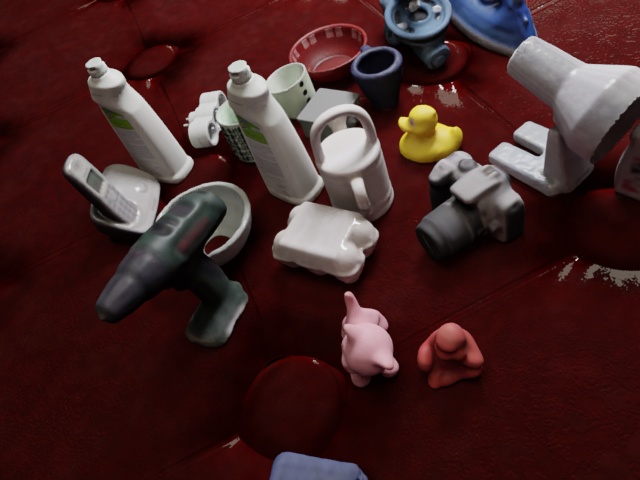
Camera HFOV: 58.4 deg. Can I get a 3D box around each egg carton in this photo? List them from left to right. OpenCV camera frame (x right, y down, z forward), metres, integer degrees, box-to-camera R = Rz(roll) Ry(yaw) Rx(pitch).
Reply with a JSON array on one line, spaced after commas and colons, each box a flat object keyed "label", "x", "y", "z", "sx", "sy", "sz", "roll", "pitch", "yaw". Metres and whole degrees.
[{"label": "egg carton", "x": 0.008, "y": 0.003, "z": 0.847, "sx": 0.149, "sy": 0.070, "sz": 0.107, "roll": 13, "pitch": 58, "yaw": 28}]

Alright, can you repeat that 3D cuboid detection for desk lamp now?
[{"label": "desk lamp", "x": 0.326, "y": -0.160, "z": 0.770, "sx": 0.118, "sy": 0.214, "sz": 0.202, "roll": -40, "pitch": 50, "yaw": -13}]

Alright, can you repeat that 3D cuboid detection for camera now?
[{"label": "camera", "x": 0.192, "y": -0.047, "z": 0.801, "sx": 0.137, "sy": 0.101, "sz": 0.142, "roll": -35, "pitch": 49, "yaw": -9}]

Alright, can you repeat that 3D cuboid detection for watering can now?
[{"label": "watering can", "x": 0.040, "y": -0.125, "z": 0.856, "sx": 0.101, "sy": 0.194, "sz": 0.172, "roll": -35, "pitch": 49, "yaw": -9}]

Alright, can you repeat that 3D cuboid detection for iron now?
[{"label": "iron", "x": 0.324, "y": -0.449, "z": 1.052, "sx": 0.118, "sy": 0.142, "sz": 0.257, "roll": -26, "pitch": 49, "yaw": -2}]

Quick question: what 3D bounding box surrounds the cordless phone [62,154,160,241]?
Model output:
[{"label": "cordless phone", "x": -0.358, "y": -0.098, "z": 0.981, "sx": 0.094, "sy": 0.185, "sz": 0.147, "roll": -13, "pitch": 49, "yaw": 10}]

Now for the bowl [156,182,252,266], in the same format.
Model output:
[{"label": "bowl", "x": -0.178, "y": -0.010, "z": 0.920, "sx": 0.167, "sy": 0.075, "sz": 0.167, "roll": -10, "pitch": 50, "yaw": 12}]

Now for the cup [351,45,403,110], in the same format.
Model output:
[{"label": "cup", "x": 0.104, "y": -0.291, "z": 1.034, "sx": 0.091, "sy": 0.095, "sz": 0.117, "roll": -24, "pitch": 49, "yaw": 0}]

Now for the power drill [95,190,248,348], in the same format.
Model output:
[{"label": "power drill", "x": -0.182, "y": 0.056, "z": 0.778, "sx": 0.075, "sy": 0.209, "sz": 0.230, "roll": 8, "pitch": 56, "yaw": 25}]

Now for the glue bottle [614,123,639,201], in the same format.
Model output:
[{"label": "glue bottle", "x": 0.424, "y": -0.117, "z": 0.727, "sx": 0.077, "sy": 0.173, "sz": 0.037, "roll": 21, "pitch": 62, "yaw": 32}]

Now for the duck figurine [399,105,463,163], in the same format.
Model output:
[{"label": "duck figurine", "x": 0.175, "y": -0.178, "z": 0.924, "sx": 0.104, "sy": 0.086, "sz": 0.077, "roll": 3, "pitch": 54, "yaw": 21}]

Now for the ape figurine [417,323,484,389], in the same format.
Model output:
[{"label": "ape figurine", "x": 0.154, "y": 0.130, "z": 0.678, "sx": 0.077, "sy": 0.092, "sz": 0.076, "roll": 16, "pitch": 60, "yaw": 30}]

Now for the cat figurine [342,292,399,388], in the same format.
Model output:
[{"label": "cat figurine", "x": 0.054, "y": 0.121, "z": 0.703, "sx": 0.067, "sy": 0.118, "sz": 0.127, "roll": -19, "pitch": 49, "yaw": 4}]

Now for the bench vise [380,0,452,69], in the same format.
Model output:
[{"label": "bench vise", "x": 0.151, "y": -0.441, "z": 1.055, "sx": 0.121, "sy": 0.220, "sz": 0.206, "roll": -41, "pitch": 51, "yaw": -15}]

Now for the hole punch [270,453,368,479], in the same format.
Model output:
[{"label": "hole punch", "x": -0.002, "y": 0.286, "z": 0.608, "sx": 0.101, "sy": 0.091, "sz": 0.108, "roll": -5, "pitch": 51, "yaw": 16}]
